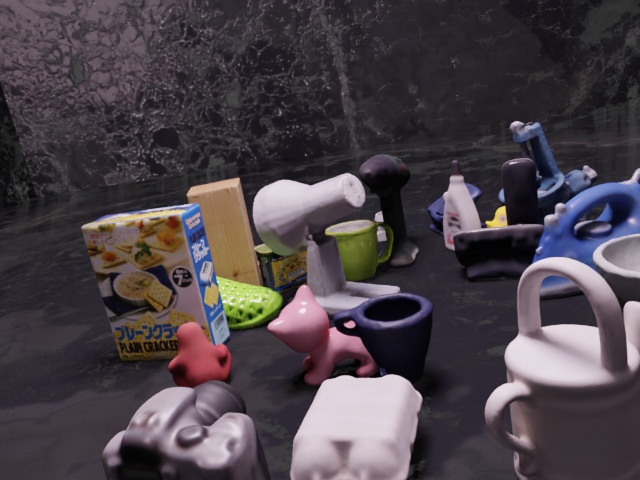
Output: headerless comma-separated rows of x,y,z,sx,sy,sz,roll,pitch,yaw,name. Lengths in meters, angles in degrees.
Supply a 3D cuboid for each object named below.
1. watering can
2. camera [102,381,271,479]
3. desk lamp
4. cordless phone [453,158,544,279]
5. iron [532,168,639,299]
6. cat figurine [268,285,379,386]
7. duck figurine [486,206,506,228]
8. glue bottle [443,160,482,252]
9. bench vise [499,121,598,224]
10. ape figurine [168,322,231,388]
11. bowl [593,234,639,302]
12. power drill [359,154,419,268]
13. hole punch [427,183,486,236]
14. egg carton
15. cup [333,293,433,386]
0.207,0.103,0.464,0.100,0.194,0.173,6,22,44,watering can
-0.113,0.186,0.547,0.142,0.101,0.137,-4,17,21,camera
0.008,0.003,0.904,0.202,0.214,0.118,1,19,35,desk lamp
0.285,-0.036,0.921,0.147,0.185,0.094,-6,16,14,cordless phone
0.399,-0.013,0.848,0.259,0.141,0.118,-17,17,-22,iron
0.004,0.112,0.704,0.128,0.118,0.067,-11,16,-3,cat figurine
0.338,-0.019,1.010,0.104,0.086,0.077,-12,16,-6,duck figurine
0.255,-0.061,1.050,0.037,0.173,0.077,-19,18,-29,glue bottle
0.420,-0.125,1.083,0.208,0.220,0.121,-20,19,-32,bench vise
-0.155,0.147,0.728,0.078,0.092,0.076,-12,16,-5,ape figurine
0.441,0.048,0.731,0.167,0.075,0.167,-9,16,3,bowl
0.129,-0.060,1.062,0.075,0.208,0.230,-5,17,19,power drill
0.281,-0.065,1.198,0.101,0.091,0.108,-13,16,-11,hole punch
0.037,0.181,0.527,0.107,0.069,0.150,-5,16,17,egg carton
0.076,0.121,0.667,0.117,0.095,0.092,-5,17,18,cup
